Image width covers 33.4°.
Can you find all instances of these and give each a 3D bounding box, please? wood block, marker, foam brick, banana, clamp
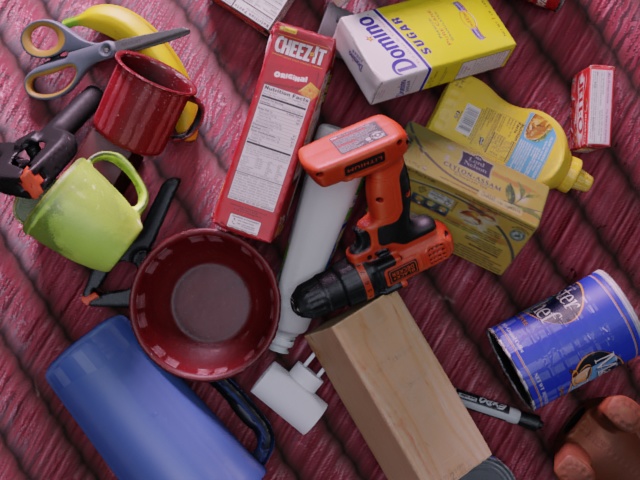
[{"bbox_3d":[0.083,0.166,1.152,0.090,0.091,0.206,-30,90,-22],"label":"wood block"},{"bbox_3d":[0.193,0.190,1.200,0.121,0.020,0.020,19,90,-1],"label":"marker"},{"bbox_3d":[-0.231,-0.084,1.162,0.051,0.078,0.053,30,90,0],"label":"foam brick"},{"bbox_3d":[-0.193,-0.198,1.185,0.198,0.037,0.070,44,113,1],"label":"banana"},{"bbox_3d":[-0.306,-0.090,1.112,0.164,0.210,0.036,-25,117,6],"label":"clamp"},{"bbox_3d":[-0.183,0.027,1.184,0.171,0.039,0.120,-43,86,2],"label":"clamp"}]

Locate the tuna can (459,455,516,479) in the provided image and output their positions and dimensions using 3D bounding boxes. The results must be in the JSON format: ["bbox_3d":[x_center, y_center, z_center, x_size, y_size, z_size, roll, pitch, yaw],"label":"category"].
[{"bbox_3d":[0.176,0.281,1.193,0.086,0.034,0.086,0,90,-1],"label":"tuna can"}]

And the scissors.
[{"bbox_3d":[-0.246,-0.222,1.165,0.202,0.016,0.096,-26,91,16],"label":"scissors"}]

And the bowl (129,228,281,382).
[{"bbox_3d":[-0.120,0.069,1.141,0.162,0.055,0.162,0,89,2],"label":"bowl"}]

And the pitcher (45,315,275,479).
[{"bbox_3d":[-0.172,0.197,1.149,0.145,0.149,0.243,-40,88,16],"label":"pitcher"}]

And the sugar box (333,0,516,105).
[{"bbox_3d":[0.112,-0.212,1.141,0.176,0.048,0.093,-19,67,-26],"label":"sugar box"}]

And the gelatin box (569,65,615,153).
[{"bbox_3d":[0.297,-0.143,1.172,0.030,0.073,0.089,2,90,-1],"label":"gelatin box"}]

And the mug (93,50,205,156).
[{"bbox_3d":[-0.178,-0.140,1.134,0.117,0.093,0.082,14,114,-35],"label":"mug"}]

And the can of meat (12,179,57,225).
[{"bbox_3d":[-0.271,-0.033,1.159,0.102,0.084,0.057,16,90,-1],"label":"can of meat"}]

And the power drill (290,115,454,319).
[{"bbox_3d":[0.037,-0.019,1.074,0.184,0.057,0.187,-26,129,-10],"label":"power drill"}]

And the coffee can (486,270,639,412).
[{"bbox_3d":[0.267,0.109,1.159,0.140,0.103,0.103,-28,91,-1],"label":"coffee can"}]

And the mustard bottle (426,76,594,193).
[{"bbox_3d":[0.213,-0.103,1.178,0.191,0.058,0.096,26,88,-1],"label":"mustard bottle"}]

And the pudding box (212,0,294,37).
[{"bbox_3d":[-0.064,-0.296,1.184,0.090,0.039,0.113,33,92,-3],"label":"pudding box"}]

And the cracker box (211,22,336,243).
[{"bbox_3d":[-0.047,-0.107,1.121,0.072,0.164,0.214,18,91,0],"label":"cracker box"}]

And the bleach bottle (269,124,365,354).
[{"bbox_3d":[-0.008,0.001,1.166,0.068,0.102,0.251,19,98,1],"label":"bleach bottle"}]

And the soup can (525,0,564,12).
[{"bbox_3d":[0.225,-0.300,1.173,0.102,0.068,0.068,20,90,-1],"label":"soup can"}]
